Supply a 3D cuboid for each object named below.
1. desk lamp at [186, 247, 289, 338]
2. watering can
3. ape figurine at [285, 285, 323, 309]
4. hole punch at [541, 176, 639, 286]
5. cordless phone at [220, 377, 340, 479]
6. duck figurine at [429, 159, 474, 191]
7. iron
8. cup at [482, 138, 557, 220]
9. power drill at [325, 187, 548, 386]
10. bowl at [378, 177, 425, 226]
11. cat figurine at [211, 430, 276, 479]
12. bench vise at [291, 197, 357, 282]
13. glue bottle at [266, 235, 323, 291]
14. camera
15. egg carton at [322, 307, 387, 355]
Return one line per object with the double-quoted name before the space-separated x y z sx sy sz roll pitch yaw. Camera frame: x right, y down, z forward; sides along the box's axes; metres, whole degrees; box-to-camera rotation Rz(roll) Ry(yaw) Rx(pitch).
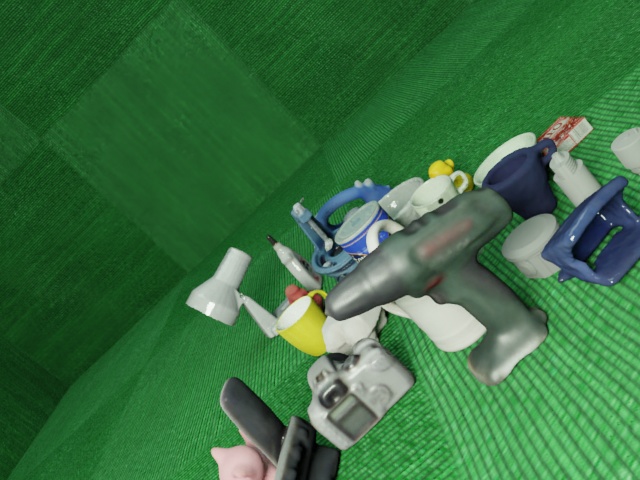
"desk lamp" -0.171 0.133 1.329 0.203 0.214 0.117 -48 15 -13
"watering can" 0.140 0.044 0.753 0.172 0.194 0.101 -40 16 19
"ape figurine" -0.037 0.132 1.207 0.078 0.092 0.076 -52 16 -24
"hole punch" 0.306 -0.011 0.655 0.109 0.091 0.101 -47 15 -7
"cordless phone" -0.071 0.272 0.725 0.094 0.185 0.147 -39 16 20
"duck figurine" 0.245 -0.113 1.118 0.077 0.086 0.105 -24 26 54
"iron" 0.080 -0.060 1.317 0.258 0.141 0.118 -41 15 15
"cup" 0.309 -0.082 0.834 0.117 0.095 0.091 -41 15 13
"power drill" 0.149 0.062 0.650 0.229 0.208 0.075 -45 15 -1
"bowl" 0.167 -0.047 1.172 0.167 0.075 0.167 -41 15 14
"cat figurine" -0.101 0.318 0.816 0.067 0.118 0.127 -42 15 13
"bench vise" 0.004 0.013 1.165 0.122 0.220 0.207 -52 16 -26
"glue bottle" -0.063 0.050 1.341 0.037 0.173 0.078 -42 15 12
"camera" 0.038 0.194 0.810 0.143 0.101 0.136 -45 14 1
"egg carton" 0.067 0.129 0.974 0.107 0.069 0.150 -32 19 40
